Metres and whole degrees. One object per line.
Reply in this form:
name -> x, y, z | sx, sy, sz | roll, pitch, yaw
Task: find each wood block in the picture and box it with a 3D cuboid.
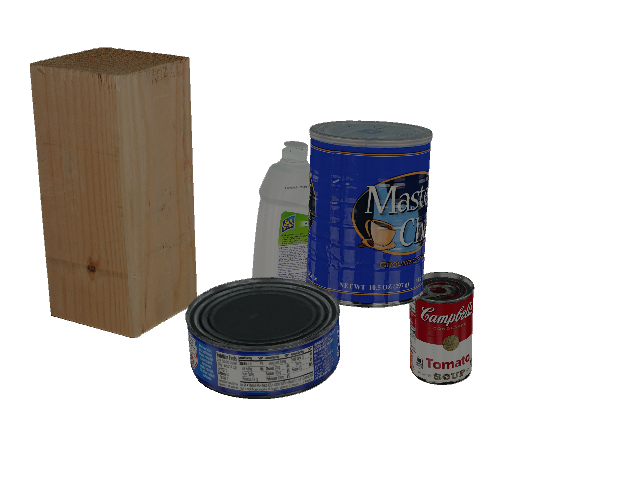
wood block -> -0.161, -0.041, 0.845 | 0.091, 0.206, 0.090 | 12, 23, 27

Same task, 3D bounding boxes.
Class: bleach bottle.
bleach bottle -> -0.033, 0.001, 1.327 | 0.102, 0.251, 0.068 | -8, 23, -33

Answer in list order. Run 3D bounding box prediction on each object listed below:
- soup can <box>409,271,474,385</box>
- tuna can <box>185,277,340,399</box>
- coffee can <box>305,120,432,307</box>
soup can -> 0.128, 0.093, 1.135 | 0.068, 0.102, 0.068 | -2, 24, 1
tuna can -> -0.031, 0.053, 0.596 | 0.086, 0.034, 0.086 | -2, 23, 1
coffee can -> 0.040, -0.025, 0.905 | 0.103, 0.140, 0.103 | 2, 14, -1
